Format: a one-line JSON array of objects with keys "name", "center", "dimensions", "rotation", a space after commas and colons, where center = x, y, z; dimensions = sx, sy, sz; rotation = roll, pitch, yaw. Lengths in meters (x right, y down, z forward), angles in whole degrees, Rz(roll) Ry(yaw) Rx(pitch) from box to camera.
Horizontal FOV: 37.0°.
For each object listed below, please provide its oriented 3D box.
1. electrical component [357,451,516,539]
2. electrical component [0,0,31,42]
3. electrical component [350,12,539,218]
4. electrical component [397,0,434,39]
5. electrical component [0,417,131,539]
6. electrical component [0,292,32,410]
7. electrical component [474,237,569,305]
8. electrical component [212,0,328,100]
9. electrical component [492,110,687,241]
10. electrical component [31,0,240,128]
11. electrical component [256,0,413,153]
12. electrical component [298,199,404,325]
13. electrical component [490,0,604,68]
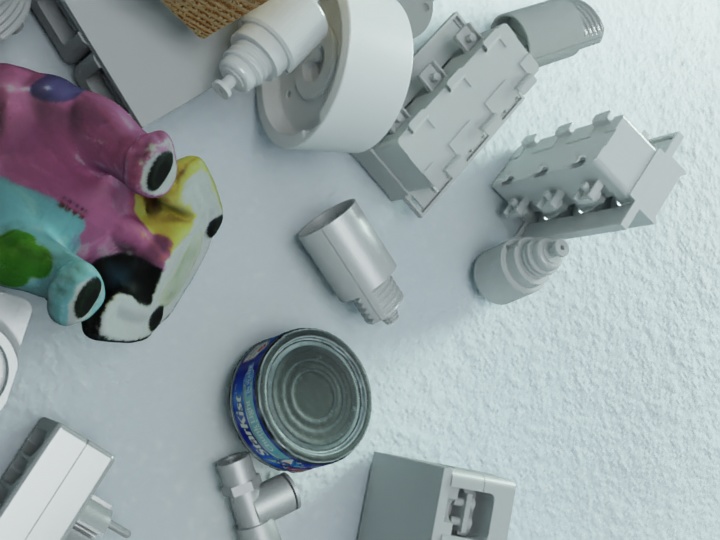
[{"name": "electrical component", "center": [0.042, 0.197, 0.675], "dimensions": [0.062, 0.089, 0.150], "rotation": [15, 81, -26]}, {"name": "electrical component", "center": [-0.200, -0.154, 0.558], "dimensions": [0.043, 0.043, 0.081], "rotation": [-53, 147, -19]}, {"name": "electrical component", "center": [0.059, -0.106, 0.712], "dimensions": [0.078, 0.063, 0.121], "rotation": [48, 68, -18]}, {"name": "electrical component", "center": [0.047, -0.207, 0.704], "dimensions": [0.052, 0.074, 0.138], "rotation": [40, 71, -21]}, {"name": "electrical component", "center": [-0.163, 0.137, 0.593], "dimensions": [0.076, 0.047, 0.083], "rotation": [38, 72, -21]}, {"name": "electrical component", "center": [-0.213, 0.052, 0.566], "dimensions": [0.050, 0.056, 0.089], "rotation": [20, 79, -26]}, {"name": "electrical component", "center": [0.111, -0.003, 0.731], "dimensions": [0.040, 0.078, 0.040], "rotation": [11, 67, -29]}, {"name": "electrical component", "center": [-0.052, -0.124, 0.595], "dimensions": [0.040, 0.040, 0.078], "rotation": [48, 67, -18]}, {"name": "electrical component", "center": [0.148, -0.061, 0.724], "dimensions": [0.063, 0.121, 0.078], "rotation": [42, 70, -17]}, {"name": "electrical component", "center": [-0.137, -0.162, 0.612], "dimensions": [0.089, 0.062, 0.150], "rotation": [-36, 104, -24]}, {"name": "electrical component", "center": [-0.011, -0.122, 0.654], "dimensions": [0.060, 0.108, 0.108], "rotation": [7, 85, -34]}, {"name": "electrical component", "center": [0.000, 0.000, 0.687], "dimensions": [0.043, 0.043, 0.081], "rotation": [-39, 105, -24]}, {"name": "electrical component", "center": [0.137, -0.170, 0.767], "dimensions": [0.081, 0.043, 0.043], "rotation": [-22, 98, -27]}]
